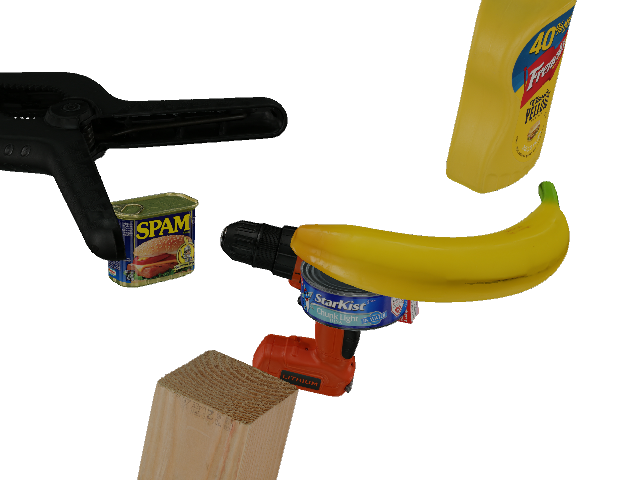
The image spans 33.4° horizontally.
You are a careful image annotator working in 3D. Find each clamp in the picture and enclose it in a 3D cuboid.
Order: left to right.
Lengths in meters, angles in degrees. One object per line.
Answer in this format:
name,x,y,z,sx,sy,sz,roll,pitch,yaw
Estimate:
clamp,-0.136,-0.067,0.642,0.210,0.036,0.164,24,42,31

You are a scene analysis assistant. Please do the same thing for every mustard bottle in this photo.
mustard bottle,0.138,-0.131,0.747,0.058,0.192,0.096,31,47,27

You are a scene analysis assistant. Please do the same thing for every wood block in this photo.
wood block,-0.097,0.210,0.897,0.090,0.206,0.090,21,21,20

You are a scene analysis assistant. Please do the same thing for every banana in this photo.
banana,0.079,0.007,0.615,0.197,0.037,0.070,-9,40,-33

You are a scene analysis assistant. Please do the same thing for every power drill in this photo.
power drill,-0.017,0.067,1.054,0.184,0.188,0.057,14,43,0

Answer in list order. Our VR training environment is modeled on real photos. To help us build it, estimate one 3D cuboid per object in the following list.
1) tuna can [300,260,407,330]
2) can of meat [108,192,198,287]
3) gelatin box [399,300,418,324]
tuna can,0.027,0.036,0.835,0.086,0.034,0.086,1,25,-1
can of meat,-0.186,-0.001,1.176,0.101,0.084,0.058,-13,24,-39
gelatin box,0.083,0.055,1.337,0.073,0.089,0.030,10,32,25
